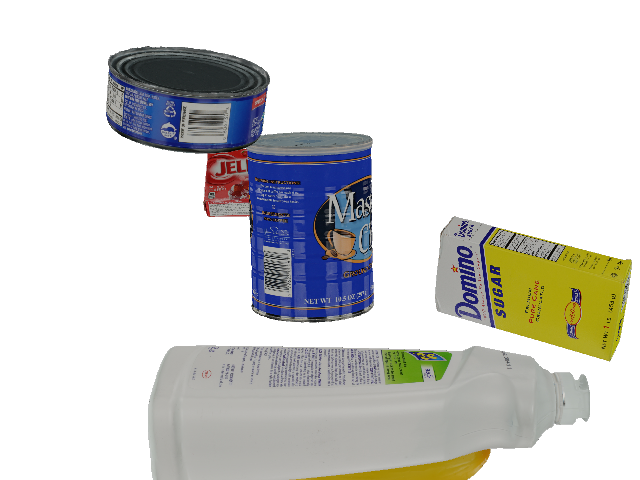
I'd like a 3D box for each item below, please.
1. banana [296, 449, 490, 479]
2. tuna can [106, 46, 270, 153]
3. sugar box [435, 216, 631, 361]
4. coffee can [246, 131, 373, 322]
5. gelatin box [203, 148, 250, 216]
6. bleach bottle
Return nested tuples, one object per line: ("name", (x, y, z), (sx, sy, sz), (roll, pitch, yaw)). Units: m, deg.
("banana", (0.045, 0.179, 0.847), (0.197, 0.037, 0.069), (5, 39, -8))
("tuna can", (-0.071, -0.076, 0.572), (0.086, 0.034, 0.086), (7, 24, -3))
("sugar box", (0.197, 0.044, 1.007), (0.176, 0.093, 0.048), (13, 34, 21))
("coffee can", (-0.008, -0.014, 0.876), (0.103, 0.140, 0.103), (-1, 12, 0))
("gelatin box", (-0.075, -0.061, 1.107), (0.089, 0.073, 0.030), (-1, -39, 1))
("bleach bottle", (0.032, 0.099, 0.626), (0.251, 0.068, 0.102), (-2, 18, 1))
